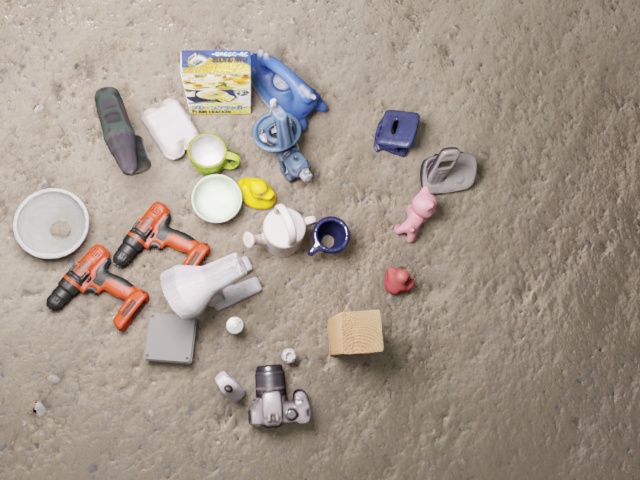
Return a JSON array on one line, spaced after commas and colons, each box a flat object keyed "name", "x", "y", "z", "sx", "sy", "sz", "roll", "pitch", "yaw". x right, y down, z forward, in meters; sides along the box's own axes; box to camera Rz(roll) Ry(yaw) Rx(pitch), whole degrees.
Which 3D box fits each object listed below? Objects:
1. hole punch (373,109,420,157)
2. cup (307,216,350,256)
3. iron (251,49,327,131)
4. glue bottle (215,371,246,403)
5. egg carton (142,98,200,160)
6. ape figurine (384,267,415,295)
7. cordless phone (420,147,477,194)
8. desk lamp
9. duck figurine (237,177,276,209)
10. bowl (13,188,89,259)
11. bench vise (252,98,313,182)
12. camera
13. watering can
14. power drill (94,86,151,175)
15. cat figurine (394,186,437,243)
[{"name": "hole punch", "x": 0.198, "y": -0.283, "z": 1.492, "sx": 0.101, "sy": 0.091, "sz": 0.109, "roll": 17, "pitch": 76, "yaw": -3}, {"name": "cup", "x": 0.013, "y": 0.005, "z": 1.403, "sx": 0.118, "sy": 0.095, "sz": 0.091, "roll": -42, "pitch": 86, "yaw": -14}, {"name": "iron", "x": -0.100, "y": -0.407, "z": 1.454, "sx": 0.258, "sy": 0.141, "sz": 0.119, "roll": 43, "pitch": 76, "yaw": 3}, {"name": "glue bottle", "x": -0.201, "y": 0.325, "z": 1.265, "sx": 0.078, "sy": 0.173, "sz": 0.037, "roll": 44, "pitch": 76, "yaw": 4}, {"name": "egg carton", "x": -0.367, "y": -0.277, "z": 1.428, "sx": 0.107, "sy": 0.069, "sz": 0.150, "roll": -33, "pitch": 84, "yaw": -13}, {"name": "ape figurine", "x": 0.196, "y": 0.096, "z": 1.409, "sx": 0.076, "sy": 0.092, "sz": 0.078, "roll": -38, "pitch": 85, "yaw": -13}, {"name": "cordless phone", "x": 0.338, "y": -0.187, "z": 1.441, "sx": 0.147, "sy": 0.185, "sz": 0.094, "roll": -10, "pitch": 79, "yaw": -9}, {"name": "desk lamp", "x": -0.240, "y": 0.095, "z": 1.289, "sx": 0.203, "sy": 0.213, "sz": 0.118, "roll": -24, "pitch": 82, "yaw": -12}, {"name": "duck figurine", "x": -0.157, "y": -0.124, "z": 1.414, "sx": 0.104, "sy": 0.086, "sz": 0.077, "roll": 28, "pitch": 76, "yaw": -1}, {"name": "bowl", "x": -0.617, "y": -0.032, "z": 1.339, "sx": 0.167, "sy": 0.074, "sz": 0.167, "roll": 2, "pitch": 78, "yaw": -7}, {"name": "bench vise", "x": -0.075, "y": -0.247, "z": 1.382, "sx": 0.207, "sy": 0.219, "sz": 0.121, "roll": 38, "pitch": 76, "yaw": 2}, {"name": "camera", "x": -0.095, "y": 0.354, "z": 1.310, "sx": 0.143, "sy": 0.100, "sz": 0.137, "roll": -3, "pitch": 78, "yaw": -8}, {"name": "watering can", "x": -0.091, "y": -0.021, "z": 1.344, "sx": 0.173, "sy": 0.194, "sz": 0.101, "roll": -42, "pitch": 85, "yaw": -14}, {"name": "power drill", "x": -0.455, "y": -0.229, "z": 1.334, "sx": 0.076, "sy": 0.208, "sz": 0.229, "roll": -21, "pitch": 81, "yaw": -11}, {"name": "cat figurine", "x": 0.250, "y": -0.066, "z": 1.438, "sx": 0.067, "sy": 0.117, "sz": 0.128, "roll": 30, "pitch": 76, "yaw": 0}]
